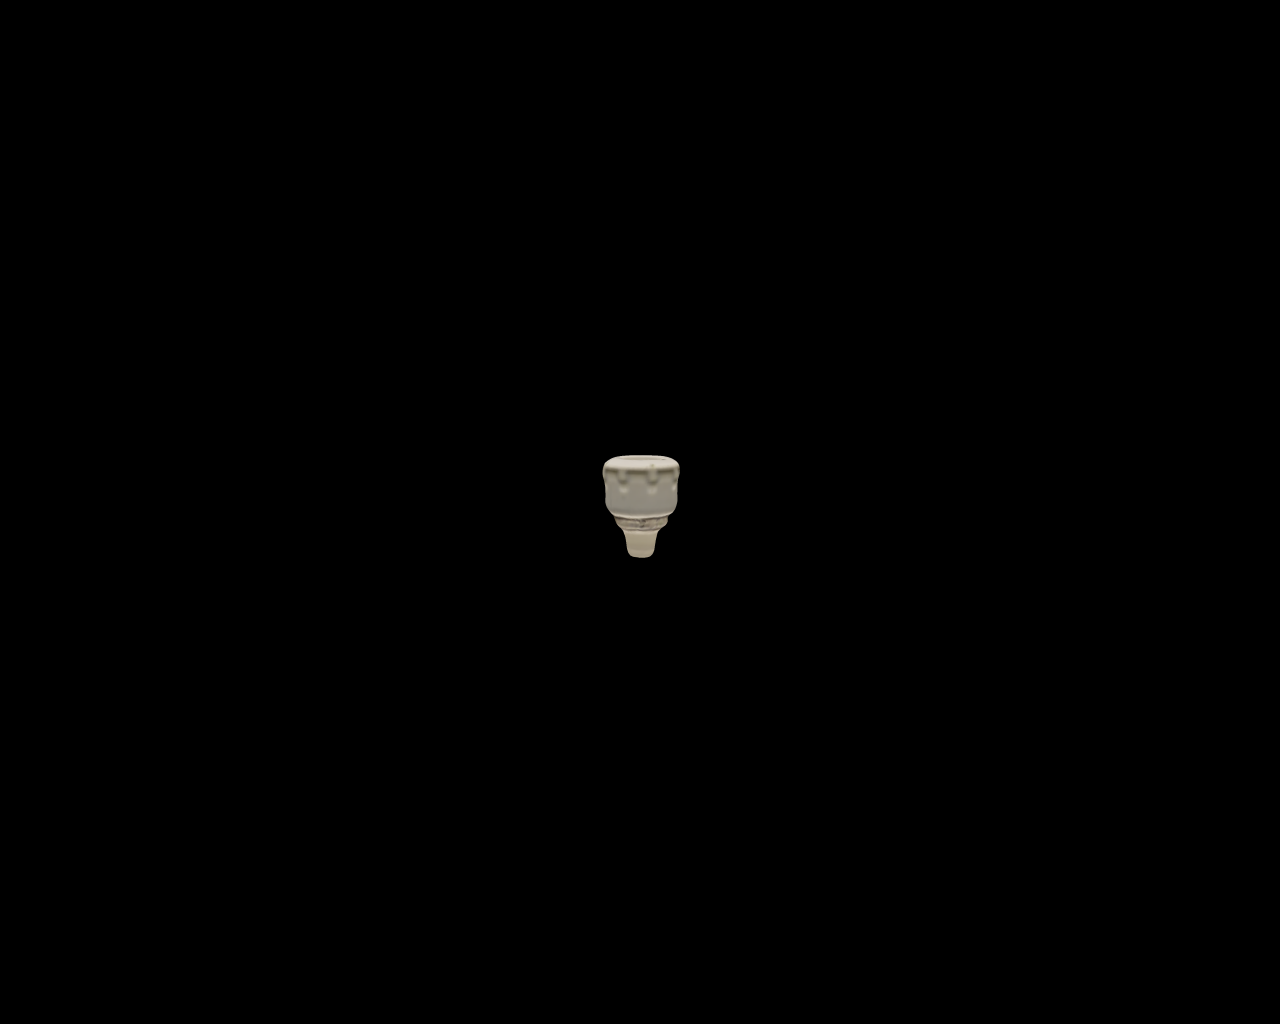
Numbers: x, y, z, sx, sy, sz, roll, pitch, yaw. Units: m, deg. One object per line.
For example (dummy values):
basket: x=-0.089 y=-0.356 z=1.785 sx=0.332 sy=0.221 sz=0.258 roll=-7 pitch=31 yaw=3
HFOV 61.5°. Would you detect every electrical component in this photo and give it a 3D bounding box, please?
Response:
electrical component: x=0.001 y=-0.003 z=0.650 sx=0.048 sy=0.062 sz=0.048 roll=0 pitch=8 yaw=0
